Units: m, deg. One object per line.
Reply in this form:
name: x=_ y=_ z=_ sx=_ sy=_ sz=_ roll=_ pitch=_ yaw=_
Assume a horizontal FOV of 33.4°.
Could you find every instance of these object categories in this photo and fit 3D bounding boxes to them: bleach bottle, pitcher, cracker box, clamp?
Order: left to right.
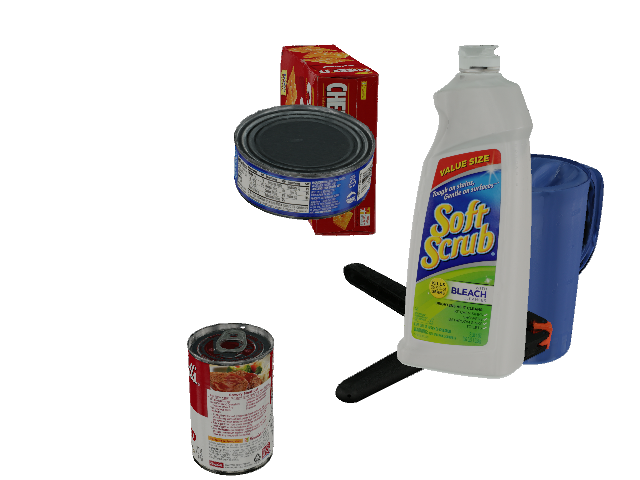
cracker box: x=0.005 y=-0.113 z=1.137 sx=0.072 sy=0.164 sz=0.214 roll=-3 pitch=18 yaw=-9
clamp: x=0.113 y=0.095 z=1.019 sx=0.210 sy=0.164 sz=0.036 roll=6 pitch=-42 yaw=9
bleach bottle: x=0.113 y=-0.024 z=0.829 sx=0.103 sy=0.251 sz=0.068 roll=6 pitch=14 yaw=29
pitcher: x=0.265 y=0.021 z=1.305 sx=0.149 sy=0.243 sz=0.145 roll=3 pitch=25 yaw=14

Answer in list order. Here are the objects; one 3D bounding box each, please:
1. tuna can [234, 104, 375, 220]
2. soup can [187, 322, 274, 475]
tuna can: x=-0.010 y=-0.048 z=0.652 sx=0.086 sy=0.034 sz=0.086 roll=3 pitch=35 yaw=-2
soup can: x=-0.070 y=0.125 z=0.848 sx=0.068 sy=0.102 sz=0.068 roll=1 pitch=22 yaw=0
